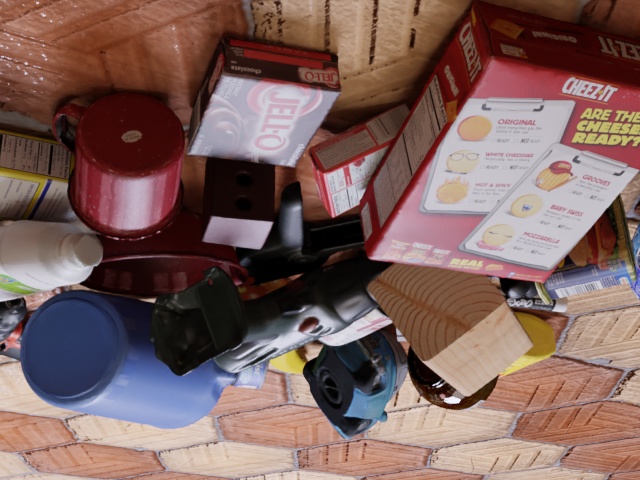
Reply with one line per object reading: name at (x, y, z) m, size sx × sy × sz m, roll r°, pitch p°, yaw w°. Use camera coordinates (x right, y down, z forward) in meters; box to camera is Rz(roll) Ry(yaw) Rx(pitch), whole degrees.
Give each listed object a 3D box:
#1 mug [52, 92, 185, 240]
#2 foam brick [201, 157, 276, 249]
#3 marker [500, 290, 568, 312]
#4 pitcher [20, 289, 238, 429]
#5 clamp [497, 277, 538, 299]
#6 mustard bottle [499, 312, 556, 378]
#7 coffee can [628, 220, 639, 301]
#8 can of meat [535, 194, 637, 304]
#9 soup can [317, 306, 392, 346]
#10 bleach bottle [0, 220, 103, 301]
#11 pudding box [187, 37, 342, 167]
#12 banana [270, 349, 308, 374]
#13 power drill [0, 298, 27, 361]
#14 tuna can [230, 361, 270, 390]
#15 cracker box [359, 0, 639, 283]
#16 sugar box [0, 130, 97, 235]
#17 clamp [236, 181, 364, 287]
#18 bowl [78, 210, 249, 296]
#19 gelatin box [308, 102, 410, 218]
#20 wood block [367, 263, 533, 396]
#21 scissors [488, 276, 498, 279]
mug at (-0.158, -0.066, 0.827) m, size 0.117 × 0.093 × 0.082 m, roll 35°, pitch 148°, yaw 9°
foam brick at (-0.068, -0.040, 0.881) m, size 0.053 × 0.078 × 0.051 m, roll 6°, pitch 155°, yaw -14°
marker at (0.214, 0.065, 1.173) m, size 0.121 × 0.020 × 0.020 m, roll 6°, pitch 153°, yaw -14°
pitcher at (-0.201, 0.118, 1.061) m, size 0.149 × 0.145 × 0.242 m, roll -41°, pitch 161°, yaw 4°
clamp at (0.166, 0.006, 0.993) m, size 0.039 × 0.120 × 0.171 m, roll -32°, pitch 165°, yaw 13°
mustard bottle at (0.188, 0.144, 1.291) m, size 0.096 × 0.058 × 0.192 m, roll 8°, pitch 153°, yaw -30°
coffee can at (0.333, -0.002, 0.945) m, size 0.103 × 0.103 × 0.140 m, roll -3°, pitch 154°, yaw 4°
can of meat at (0.229, -0.002, 0.944) m, size 0.084 × 0.102 × 0.057 m, roll -14°, pitch 153°, yaw 19°
soup can at (0.039, 0.066, 1.112) m, size 0.068 × 0.068 × 0.102 m, roll 18°, pitch 148°, yaw -34°
bleach bottle at (-0.274, 0.020, 0.941) m, size 0.251 × 0.068 × 0.102 m, roll -6°, pitch 163°, yaw 40°
pudding box at (-0.044, -0.101, 0.800) m, size 0.090 × 0.039 × 0.114 m, roll 7°, pitch 154°, yaw -18°
banana at (-0.034, 0.122, 1.260) m, size 0.069 × 0.037 × 0.198 m, roll 3°, pitch 154°, yaw -8°
power drill at (-0.314, 0.111, 1.208) m, size 0.187 × 0.057 × 0.185 m, roll 19°, pitch 151°, yaw -30°
tuna can at (-0.080, 0.125, 1.210) m, size 0.033 × 0.086 × 0.086 m, roll 8°, pitch 153°, yaw -13°
cracker box at (0.144, -0.064, 0.800) m, size 0.164 × 0.072 × 0.214 m, roll 8°, pitch 138°, yaw -20°
sugar box at (-0.257, -0.052, 0.885) m, size 0.176 × 0.048 × 0.093 m, roll 8°, pitch 155°, yaw -25°
clamp at (-0.007, 0.001, 1.014) m, size 0.164 × 0.036 × 0.210 m, roll 7°, pitch 156°, yaw -30°
bowl at (-0.146, 0.009, 0.986) m, size 0.162 × 0.055 × 0.162 m, roll -2°, pitch 165°, yaw -1°
gelatin box at (0.038, -0.064, 0.856) m, size 0.089 × 0.030 × 0.073 m, roll -26°, pitch 154°, yaw -5°
wood block at (0.128, 0.074, 1.007) m, size 0.090 × 0.091 × 0.206 m, roll -39°, pitch 157°, yaw 4°
scissors at (0.183, 0.023, 1.090) m, size 0.201 × 0.016 × 0.096 m, roll 14°, pitch 149°, yaw -28°
